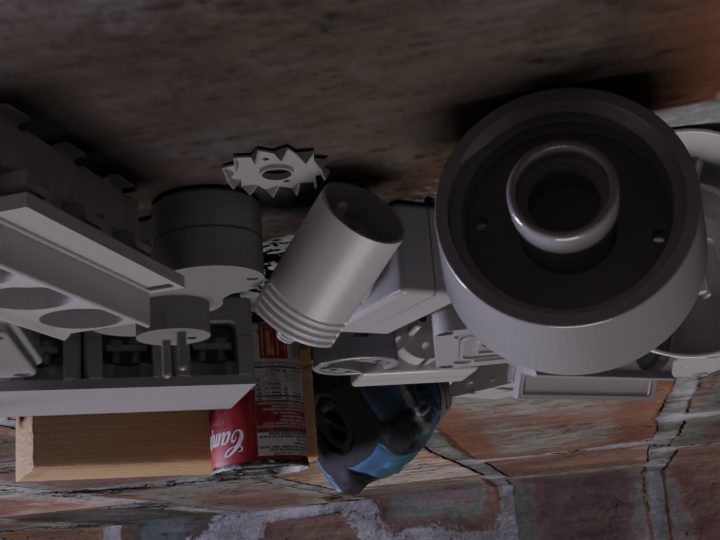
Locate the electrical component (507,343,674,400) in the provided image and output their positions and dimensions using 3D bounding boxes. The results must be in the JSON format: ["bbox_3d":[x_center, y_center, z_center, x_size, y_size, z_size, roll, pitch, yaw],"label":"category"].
[{"bbox_3d":[0.150,0.046,0.732,0.121,0.078,0.063,5,-176,-30],"label":"electrical component"}]

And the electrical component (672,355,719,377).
[{"bbox_3d":[0.240,0.051,0.808,0.100,0.048,0.099,-1,163,-14],"label":"electrical component"}]

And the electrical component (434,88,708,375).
[{"bbox_3d":[0.080,-0.019,0.417,0.108,0.108,0.060,-8,158,11],"label":"electrical component"}]

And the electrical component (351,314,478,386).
[{"bbox_3d":[0.039,0.047,0.737,0.083,0.047,0.075,-2,162,-13],"label":"electrical component"}]

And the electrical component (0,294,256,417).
[{"bbox_3d":[-0.147,0.050,0.663,0.150,0.061,0.089,0,163,-17],"label":"electrical component"}]

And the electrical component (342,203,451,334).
[{"bbox_3d":[0.000,0.000,0.559,0.076,0.047,0.083,4,162,-27],"label":"electrical component"}]

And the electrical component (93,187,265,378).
[{"bbox_3d":[-0.094,0.016,0.537,0.052,0.073,0.138,6,161,-33],"label":"electrical component"}]

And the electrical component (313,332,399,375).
[{"bbox_3d":[-0.004,0.040,0.696,0.055,0.047,0.055,-5,164,-1],"label":"electrical component"}]

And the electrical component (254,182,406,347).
[{"bbox_3d":[-0.017,0.003,0.506,0.043,0.043,0.081,8,128,-38],"label":"electrical component"}]

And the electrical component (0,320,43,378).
[{"bbox_3d":[-0.223,0.019,0.542,0.109,0.056,0.108,-2,164,-9],"label":"electrical component"}]

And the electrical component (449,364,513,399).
[{"bbox_3d":[0.118,0.067,0.823,0.056,0.050,0.089,9,159,-40],"label":"electrical component"}]

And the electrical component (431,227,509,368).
[{"bbox_3d":[0.078,0.016,0.621,0.078,0.057,0.113,-6,164,3],"label":"electrical component"}]

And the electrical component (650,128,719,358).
[{"bbox_3d":[0.148,-0.008,0.493,0.099,0.099,0.064,-7,170,7],"label":"electrical component"}]

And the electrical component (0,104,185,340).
[{"bbox_3d":[-0.134,-0.016,0.433,0.079,0.063,0.121,-9,164,15],"label":"electrical component"}]
